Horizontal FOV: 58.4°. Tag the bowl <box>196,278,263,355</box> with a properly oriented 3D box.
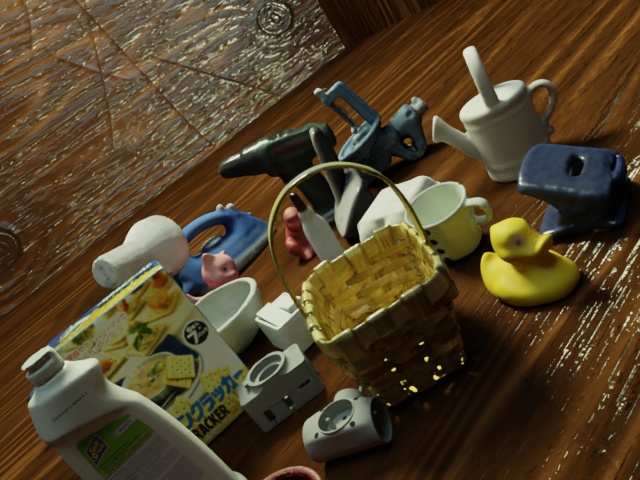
[{"bbox_3d":[-0.148,0.138,0.884,0.167,0.075,0.167,-30,21,13],"label":"bowl"}]

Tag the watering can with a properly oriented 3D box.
[{"bbox_3d":[0.247,-0.185,0.829,0.173,0.194,0.100,-33,20,3],"label":"watering can"}]

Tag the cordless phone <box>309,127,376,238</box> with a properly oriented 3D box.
[{"bbox_3d":[0.030,-0.104,0.994,0.094,0.185,0.147,-33,20,3],"label":"cordless phone"}]

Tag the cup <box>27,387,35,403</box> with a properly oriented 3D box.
[{"bbox_3d":[-0.452,0.268,1.029,0.091,0.095,0.118,-14,29,44],"label":"cup"}]

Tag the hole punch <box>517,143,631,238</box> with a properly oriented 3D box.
[{"bbox_3d":[0.289,-0.067,0.649,0.100,0.091,0.109,-15,27,41],"label":"hole punch"}]

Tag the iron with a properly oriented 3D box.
[{"bbox_3d":[-0.220,0.004,1.198,0.259,0.142,0.118,-44,22,-25],"label":"iron"}]

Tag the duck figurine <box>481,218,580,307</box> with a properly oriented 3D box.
[{"bbox_3d":[0.206,0.016,0.598,0.078,0.086,0.104,-45,23,-26],"label":"duck figurine"}]

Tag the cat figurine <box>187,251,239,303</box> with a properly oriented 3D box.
[{"bbox_3d":[-0.184,0.079,1.010,0.067,0.118,0.128,-8,33,50],"label":"cat figurine"}]

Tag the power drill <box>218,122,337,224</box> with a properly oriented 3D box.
[{"bbox_3d":[-0.051,-0.116,1.113,0.229,0.209,0.075,-31,21,10],"label":"power drill"}]

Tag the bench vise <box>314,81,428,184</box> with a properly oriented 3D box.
[{"bbox_3d":[0.099,-0.238,1.138,0.207,0.220,0.121,-36,20,-3],"label":"bench vise"}]

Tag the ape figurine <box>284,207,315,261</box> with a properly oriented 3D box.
[{"bbox_3d":[-0.035,-0.018,1.037,0.078,0.092,0.076,-34,20,2],"label":"ape figurine"}]

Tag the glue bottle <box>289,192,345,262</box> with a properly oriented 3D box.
[{"bbox_3d":[0.007,0.003,0.806,0.037,0.173,0.078,-33,20,4],"label":"glue bottle"}]

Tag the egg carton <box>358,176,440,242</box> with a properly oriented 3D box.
[{"bbox_3d":[0.123,-0.034,0.862,0.107,0.069,0.150,-16,27,40],"label":"egg carton"}]

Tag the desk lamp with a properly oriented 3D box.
[{"bbox_3d":[-0.301,0.082,1.042,0.117,0.214,0.203,-24,23,27],"label":"desk lamp"}]
